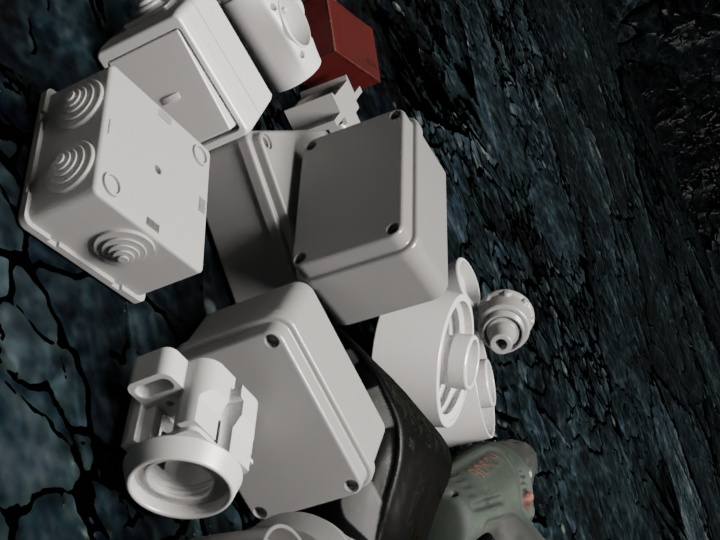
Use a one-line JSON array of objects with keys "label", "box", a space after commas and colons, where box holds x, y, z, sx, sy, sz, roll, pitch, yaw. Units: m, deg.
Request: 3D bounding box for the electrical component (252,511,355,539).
[{"label": "electrical component", "box": [-0.029, 0.170, 0.559, 0.051, 0.080, 0.080, 44, 35, -55]}]

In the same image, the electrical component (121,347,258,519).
[{"label": "electrical component", "box": [-0.085, 0.085, 0.530, 0.078, 0.058, 0.057, 52, 27, -37]}]

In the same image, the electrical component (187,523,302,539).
[{"label": "electrical component", "box": [-0.074, 0.142, 0.484, 0.079, 0.077, 0.043, 29, 47, -56]}]

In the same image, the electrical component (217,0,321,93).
[{"label": "electrical component", "box": [-0.063, -0.184, 0.797, 0.077, 0.044, 0.079, 57, 27, -28]}]

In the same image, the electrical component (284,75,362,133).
[{"label": "electrical component", "box": [-0.022, -0.109, 0.833, 0.063, 0.042, 0.081, 65, 24, -21]}]

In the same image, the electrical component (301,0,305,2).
[{"label": "electrical component", "box": [-0.045, -0.233, 0.873, 0.066, 0.048, 0.055, 32, 52, -55]}]

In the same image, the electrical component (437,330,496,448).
[{"label": "electrical component", "box": [0.077, 0.096, 0.890, 0.099, 0.064, 0.099, -9, 90, -76]}]

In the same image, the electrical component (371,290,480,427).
[{"label": "electrical component", "box": [0.054, 0.065, 0.792, 0.108, 0.060, 0.108, 6, 90, -70]}]

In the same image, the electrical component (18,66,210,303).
[{"label": "electrical component", "box": [-0.122, -0.044, 0.557, 0.100, 0.048, 0.099, 43, 36, -46]}]

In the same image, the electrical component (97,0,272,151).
[{"label": "electrical component", "box": [-0.106, -0.118, 0.631, 0.096, 0.062, 0.061, 59, 26, -24]}]

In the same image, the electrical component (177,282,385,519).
[{"label": "electrical component", "box": [-0.044, 0.074, 0.599, 0.113, 0.078, 0.057, 63, 22, -17]}]

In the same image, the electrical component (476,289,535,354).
[{"label": "electrical component", "box": [0.116, 0.047, 0.871, 0.048, 0.048, 0.062, 64, 19, -15]}]

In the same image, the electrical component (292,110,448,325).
[{"label": "electrical component", "box": [0.007, -0.033, 0.645, 0.057, 0.078, 0.113, 52, 30, -41]}]

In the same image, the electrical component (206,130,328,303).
[{"label": "electrical component", "box": [-0.048, -0.032, 0.698, 0.109, 0.056, 0.108, -18, 89, -66]}]

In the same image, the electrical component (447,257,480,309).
[{"label": "electrical component", "box": [0.068, 0.018, 0.910, 0.045, 0.055, 0.045, 46, 33, -44]}]
